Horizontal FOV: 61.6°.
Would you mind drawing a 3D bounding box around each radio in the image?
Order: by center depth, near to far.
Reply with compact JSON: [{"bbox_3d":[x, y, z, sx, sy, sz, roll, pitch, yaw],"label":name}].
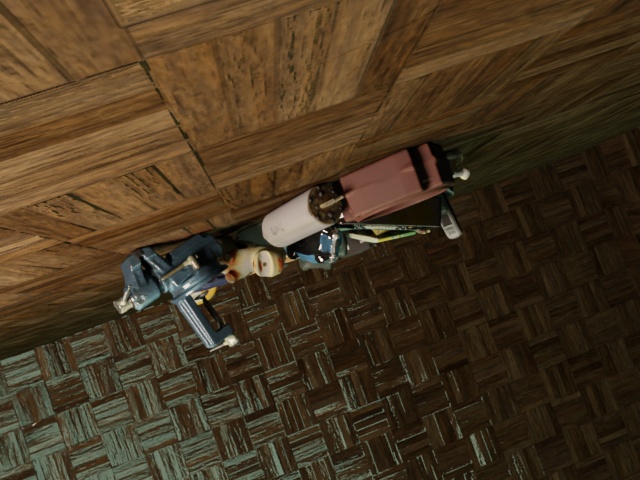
[{"bbox_3d":[0.145,-0.060,1.204,0.230,0.073,0.131,3,176,-4],"label":"radio"}]

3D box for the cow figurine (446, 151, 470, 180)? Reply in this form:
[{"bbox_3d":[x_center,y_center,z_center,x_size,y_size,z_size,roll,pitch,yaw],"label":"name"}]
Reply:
[{"bbox_3d":[0.238,-0.136,1.182,0.098,0.068,0.167,-11,169,-32],"label":"cow figurine"}]

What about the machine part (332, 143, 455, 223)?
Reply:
[{"bbox_3d":[0.141,-0.102,1.008,0.201,0.087,0.201,-23,176,23],"label":"machine part"}]

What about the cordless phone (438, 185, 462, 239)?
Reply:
[{"bbox_3d":[0.285,-0.082,1.354,0.089,0.184,0.146,-24,179,-32],"label":"cordless phone"}]

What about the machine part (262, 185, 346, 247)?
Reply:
[{"bbox_3d":[-0.038,-0.041,1.005,0.079,0.079,0.243,-17,177,-39],"label":"machine part"}]

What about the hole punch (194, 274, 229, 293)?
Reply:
[{"bbox_3d":[-0.248,0.078,1.231,0.142,0.092,0.116,-13,-157,-34],"label":"hole punch"}]

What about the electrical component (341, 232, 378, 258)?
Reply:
[{"bbox_3d":[0.087,-0.015,1.516,0.134,0.115,0.058,-22,172,40],"label":"electrical component"}]

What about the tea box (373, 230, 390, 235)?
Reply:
[{"bbox_3d":[0.175,-0.077,1.403,0.068,0.098,0.169,-49,161,29],"label":"tea box"}]

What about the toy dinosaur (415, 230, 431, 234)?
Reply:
[{"bbox_3d":[0.138,-0.053,1.645,0.405,0.131,0.192,-11,-168,40],"label":"toy dinosaur"}]

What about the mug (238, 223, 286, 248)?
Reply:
[{"bbox_3d":[-0.119,0.016,1.209,0.110,0.107,0.081,-19,179,16],"label":"mug"}]

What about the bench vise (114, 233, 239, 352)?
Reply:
[{"bbox_3d":[-0.239,0.105,0.970,0.129,0.240,0.223,-29,-172,44],"label":"bench vise"}]

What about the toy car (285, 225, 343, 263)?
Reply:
[{"bbox_3d":[-0.002,-0.004,1.202,0.162,0.109,0.103,11,-172,41],"label":"toy car"}]

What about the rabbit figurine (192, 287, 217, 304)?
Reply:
[{"bbox_3d":[-0.363,0.113,1.586,0.162,0.121,0.173,-30,-167,-19],"label":"rabbit figurine"}]

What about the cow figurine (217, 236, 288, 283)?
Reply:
[{"bbox_3d":[-0.152,0.037,1.122,0.195,0.085,0.127,11,-154,39],"label":"cow figurine"}]

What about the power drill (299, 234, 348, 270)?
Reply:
[{"bbox_3d":[-0.039,0.025,1.422,0.232,0.086,0.207,-3,161,7],"label":"power drill"}]

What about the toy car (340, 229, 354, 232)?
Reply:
[{"bbox_3d":[0.061,-0.058,1.358,0.056,0.073,0.201,-20,177,21],"label":"toy car"}]
